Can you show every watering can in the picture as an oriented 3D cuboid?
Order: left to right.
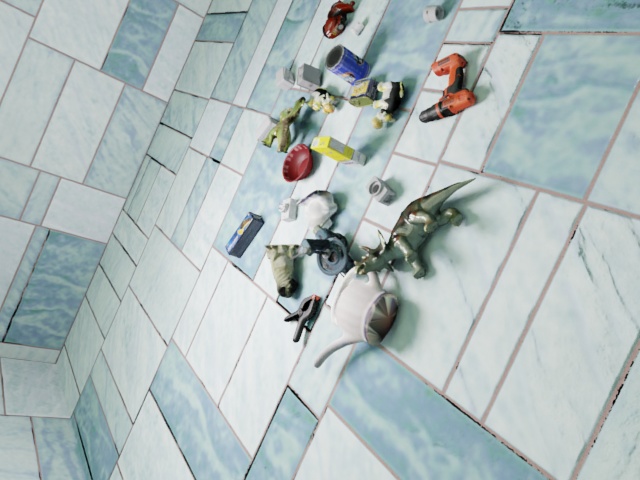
[{"bbox_3d":[0.104,0.243,1.503,0.226,0.103,0.348,17,86,51],"label":"watering can"}]

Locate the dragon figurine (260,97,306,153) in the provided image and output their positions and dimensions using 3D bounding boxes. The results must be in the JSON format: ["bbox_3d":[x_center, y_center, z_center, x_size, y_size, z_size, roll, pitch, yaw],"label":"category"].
[{"bbox_3d":[-0.128,-0.466,2.051,0.241,0.121,0.415,-63,18,8],"label":"dragon figurine"}]

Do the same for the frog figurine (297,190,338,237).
[{"bbox_3d":[0.005,-0.091,1.806,0.136,0.124,0.160,-28,89,29],"label":"frog figurine"}]
